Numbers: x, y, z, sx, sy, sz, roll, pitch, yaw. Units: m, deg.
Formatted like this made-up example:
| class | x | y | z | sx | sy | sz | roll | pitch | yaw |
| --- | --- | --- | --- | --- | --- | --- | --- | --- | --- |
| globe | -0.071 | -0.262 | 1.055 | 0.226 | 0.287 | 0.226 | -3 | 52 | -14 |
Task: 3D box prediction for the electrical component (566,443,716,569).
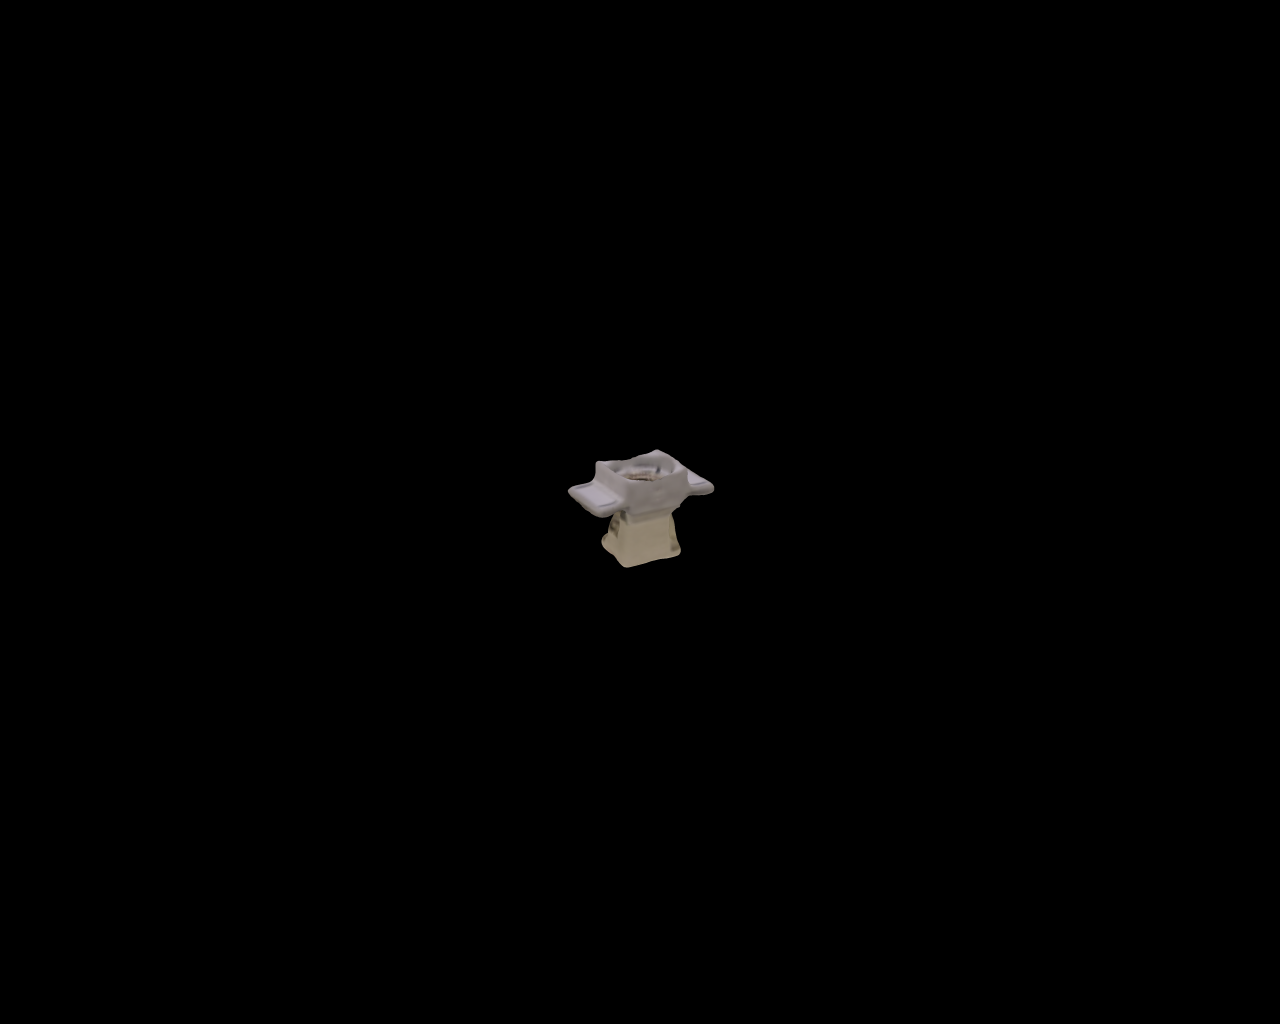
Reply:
| class | x | y | z | sx | sy | sz | roll | pitch | yaw |
| --- | --- | --- | --- | --- | --- | --- | --- | --- | --- |
| electrical component | 0.001 | -0.003 | 0.650 | 0.081 | 0.063 | 0.042 | -12 | 28 | -25 |
